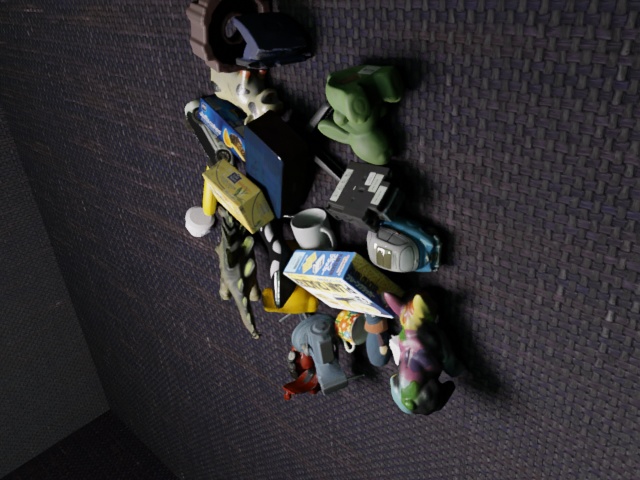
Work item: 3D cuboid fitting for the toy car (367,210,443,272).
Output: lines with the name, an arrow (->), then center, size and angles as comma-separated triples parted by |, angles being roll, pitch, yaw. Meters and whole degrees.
toy car -> 0.144, 0.015, 1.010 | 0.162, 0.103, 0.109 | 28, 133, 37

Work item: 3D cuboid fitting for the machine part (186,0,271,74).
machine part -> -0.173, -0.413, 1.041 | 0.056, 0.179, 0.179 | 35, 136, 34

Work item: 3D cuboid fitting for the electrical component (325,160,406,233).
electrical component -> 0.089, -0.079, 0.996 | 0.134, 0.115, 0.058 | 23, 172, 44

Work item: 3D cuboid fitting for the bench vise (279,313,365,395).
bench vise -> -0.004, 0.248, 1.314 | 0.241, 0.129, 0.223 | 56, 172, 50

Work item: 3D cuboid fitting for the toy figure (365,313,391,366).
toy figure -> 0.125, 0.203, 1.189 | 0.064, 0.058, 0.154 | 9, 115, 39

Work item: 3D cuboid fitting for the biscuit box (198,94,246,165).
biscuit box -> -0.202, -0.259, 1.256 | 0.203, 0.059, 0.062 | 45, 139, 19

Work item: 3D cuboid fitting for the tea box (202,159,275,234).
tea box -> -0.187, -0.102, 1.224 | 0.170, 0.068, 0.098 | 40, 163, 37

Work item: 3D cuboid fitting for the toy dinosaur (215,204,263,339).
toy dinosaur -> -0.202, 0.069, 1.327 | 0.198, 0.105, 0.472 | 97, 156, -50

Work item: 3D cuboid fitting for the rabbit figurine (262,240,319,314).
rabbit figurine -> -0.061, 0.085, 1.281 | 0.163, 0.122, 0.173 | 0, 95, 45

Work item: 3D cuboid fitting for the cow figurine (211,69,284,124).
cow figurine -> -0.158, -0.312, 1.155 | 0.195, 0.085, 0.127 | 33, 129, 28

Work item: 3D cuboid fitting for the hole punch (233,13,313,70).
hole punch -> -0.094, -0.374, 1.011 | 0.116, 0.142, 0.092 | 34, 132, 46

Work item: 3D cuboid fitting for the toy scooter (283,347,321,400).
toy scooter -> -0.048, 0.344, 1.409 | 0.075, 0.135, 0.183 | 16, 123, 44

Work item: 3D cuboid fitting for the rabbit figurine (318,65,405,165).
rabbit figurine -> 0.068, -0.207, 0.948 | 0.159, 0.121, 0.170 | 18, 141, 44

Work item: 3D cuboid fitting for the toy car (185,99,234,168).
toy car -> -0.276, -0.253, 1.346 | 0.073, 0.056, 0.201 | -19, 102, 58

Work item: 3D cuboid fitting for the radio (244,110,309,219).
radio -> -0.096, -0.157, 1.145 | 0.131, 0.073, 0.229 | 47, 157, 18

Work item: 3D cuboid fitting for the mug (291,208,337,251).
mug -> -0.002, -0.004, 1.188 | 0.110, 0.081, 0.107 | 17, 137, 37

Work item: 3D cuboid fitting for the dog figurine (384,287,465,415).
dog figurine -> 0.183, 0.199, 1.028 | 0.109, 0.191, 0.219 | -1, 126, 43

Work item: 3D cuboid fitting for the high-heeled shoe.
high-heeled shoe -> -0.118, 0.031, 1.233 | 0.145, 0.086, 0.248 | -1, 69, 34
